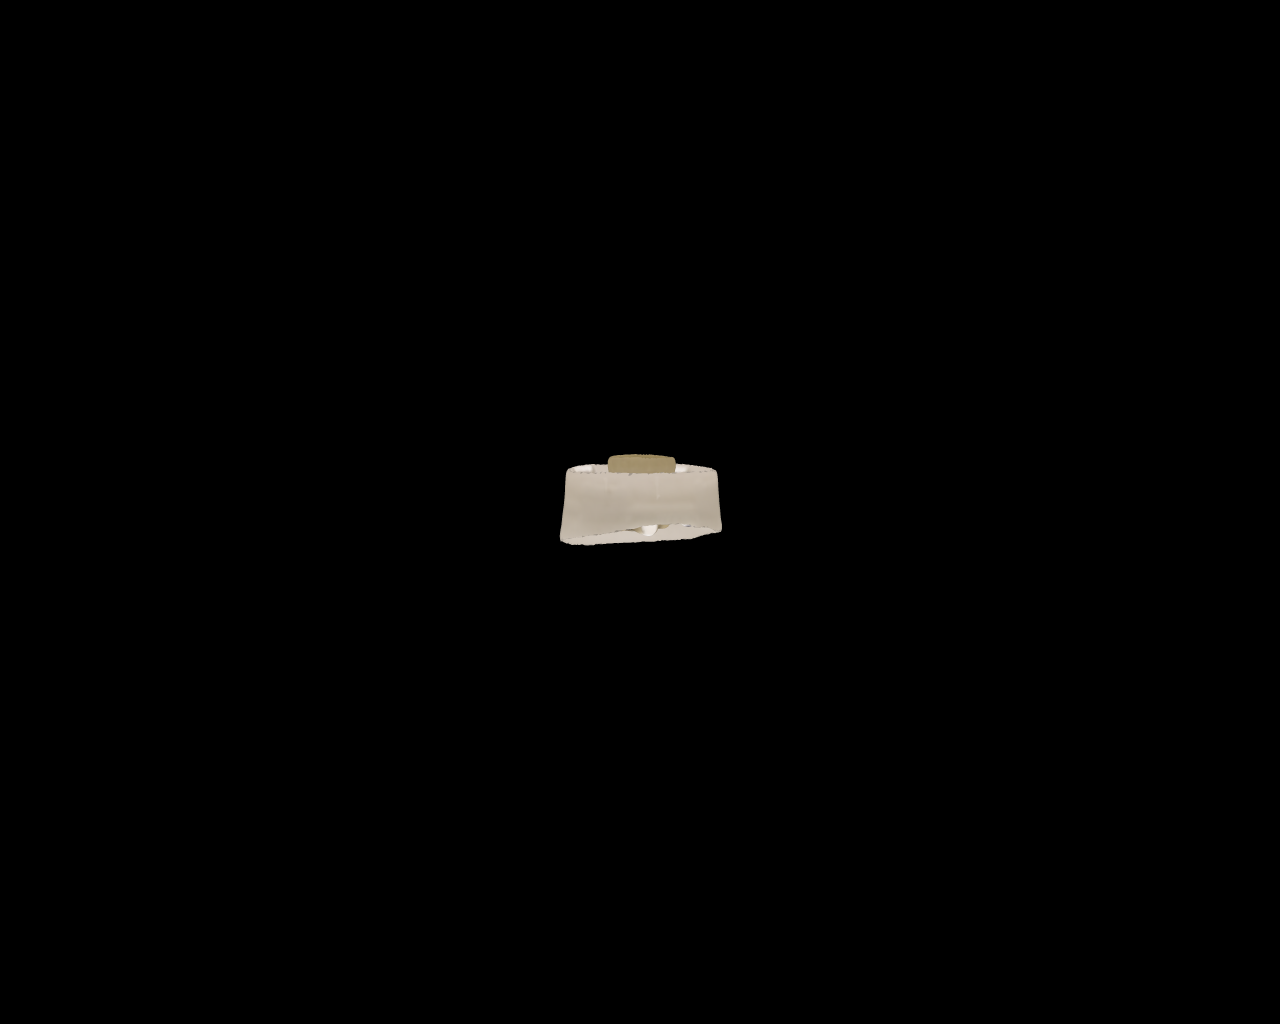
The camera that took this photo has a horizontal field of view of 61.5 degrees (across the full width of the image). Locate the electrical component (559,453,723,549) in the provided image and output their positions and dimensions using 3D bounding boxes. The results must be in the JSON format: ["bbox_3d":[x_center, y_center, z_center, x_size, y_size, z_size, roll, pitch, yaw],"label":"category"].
[{"bbox_3d":[0.001,-0.003,0.650,0.099,0.064,0.099,0,7,0],"label":"electrical component"}]
